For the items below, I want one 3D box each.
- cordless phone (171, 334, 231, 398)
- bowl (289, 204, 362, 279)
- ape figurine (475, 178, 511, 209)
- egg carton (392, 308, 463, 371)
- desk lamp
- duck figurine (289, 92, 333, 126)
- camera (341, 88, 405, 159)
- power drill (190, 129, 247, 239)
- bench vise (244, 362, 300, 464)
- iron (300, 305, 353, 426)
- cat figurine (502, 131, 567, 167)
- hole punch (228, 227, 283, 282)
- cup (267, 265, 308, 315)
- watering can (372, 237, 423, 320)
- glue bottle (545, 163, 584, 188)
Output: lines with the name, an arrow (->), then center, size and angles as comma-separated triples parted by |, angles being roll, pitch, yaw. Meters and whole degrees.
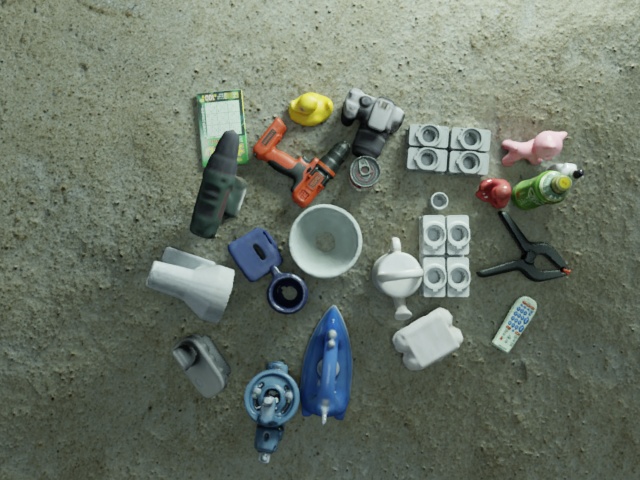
cordless phone -> -0.270, 0.283, 1.248 | 0.094, 0.185, 0.147 | -38, 89, -2
bowl -> 0.012, 0.005, 1.316 | 0.167, 0.074, 0.167 | 0, 88, -1
ape figurine -> 0.409, -0.110, 1.316 | 0.076, 0.092, 0.078 | -23, 88, -1
egg carton -> 0.248, 0.230, 1.314 | 0.150, 0.069, 0.107 | -31, 89, -1
desk lamp -> -0.279, 0.094, 1.241 | 0.203, 0.213, 0.118 | 18, 88, 0
duck figurine -> -0.022, -0.309, 1.321 | 0.104, 0.086, 0.077 | -6, 88, -1
camera -> 0.109, -0.260, 1.313 | 0.143, 0.101, 0.137 | 22, 88, 0
power drill -> -0.215, -0.114, 1.251 | 0.075, 0.208, 0.230 | 18, 88, 0
bench vise -> -0.098, 0.380, 1.230 | 0.121, 0.219, 0.207 | -10, 88, -1
iron -> 0.018, 0.278, 1.274 | 0.118, 0.141, 0.258 | 5, 88, 0
cat figurine -> 0.492, -0.212, 1.308 | 0.128, 0.117, 0.067 | -6, 88, -1
hole punch -> -0.146, 0.031, 1.305 | 0.101, 0.091, 0.109 | -35, 89, -2
cup -> -0.079, 0.109, 1.302 | 0.091, 0.095, 0.118 | -30, 88, -1
watering can -> 0.175, 0.085, 1.256 | 0.101, 0.194, 0.173 | -27, 88, -1
glue bottle -> 0.545, -0.139, 1.278 | 0.037, 0.173, 0.078 | 8, 88, 0
